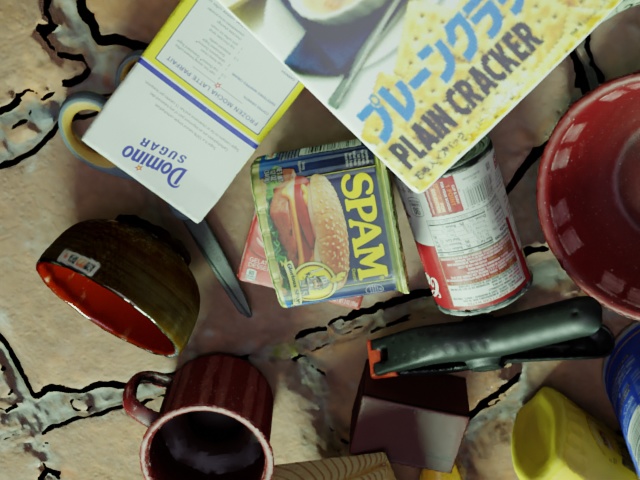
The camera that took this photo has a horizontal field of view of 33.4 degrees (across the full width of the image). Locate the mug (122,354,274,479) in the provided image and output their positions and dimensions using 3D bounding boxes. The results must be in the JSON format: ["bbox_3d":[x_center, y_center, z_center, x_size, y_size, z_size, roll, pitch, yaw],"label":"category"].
[{"bbox_3d":[-0.086,0.130,0.761,0.117,0.081,0.093,27,113,-9],"label":"mug"}]

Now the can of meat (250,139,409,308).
[{"bbox_3d":[0.007,-0.011,0.675,0.084,0.057,0.102,-9,107,6],"label":"can of meat"}]

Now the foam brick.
[{"bbox_3d":[0.063,0.127,0.769,0.078,0.051,0.053,12,115,-2],"label":"foam brick"}]

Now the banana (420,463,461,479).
[{"bbox_3d":[0.128,0.240,0.827,0.069,0.037,0.197,-43,107,2],"label":"banana"}]

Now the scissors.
[{"bbox_3d":[-0.113,-0.028,0.726,0.096,0.016,0.202,-9,112,5],"label":"scissors"}]

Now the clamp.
[{"bbox_3d":[0.121,0.072,0.734,0.172,0.039,0.120,-10,157,26],"label":"clamp"}]

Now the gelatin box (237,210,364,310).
[{"bbox_3d":[-0.005,0.001,0.727,0.089,0.030,0.073,15,113,-5],"label":"gelatin box"}]

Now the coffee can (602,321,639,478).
[{"bbox_3d":[0.253,0.122,0.708,0.103,0.140,0.103,1,114,2],"label":"coffee can"}]

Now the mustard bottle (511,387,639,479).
[{"bbox_3d":[0.227,0.187,0.763,0.191,0.096,0.058,35,111,-12],"label":"mustard bottle"}]

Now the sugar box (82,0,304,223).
[{"bbox_3d":[-0.059,-0.107,0.664,0.093,0.048,0.176,37,105,-12],"label":"sugar box"}]

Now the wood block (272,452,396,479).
[{"bbox_3d":[0.031,0.261,0.783,0.091,0.090,0.206,-10,126,16],"label":"wood block"}]

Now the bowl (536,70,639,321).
[{"bbox_3d":[0.221,-0.030,0.667,0.162,0.055,0.162,10,110,30],"label":"bowl"}]

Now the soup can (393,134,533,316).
[{"bbox_3d":[0.093,-0.011,0.696,0.068,0.068,0.102,-17,112,10],"label":"soup can"}]
